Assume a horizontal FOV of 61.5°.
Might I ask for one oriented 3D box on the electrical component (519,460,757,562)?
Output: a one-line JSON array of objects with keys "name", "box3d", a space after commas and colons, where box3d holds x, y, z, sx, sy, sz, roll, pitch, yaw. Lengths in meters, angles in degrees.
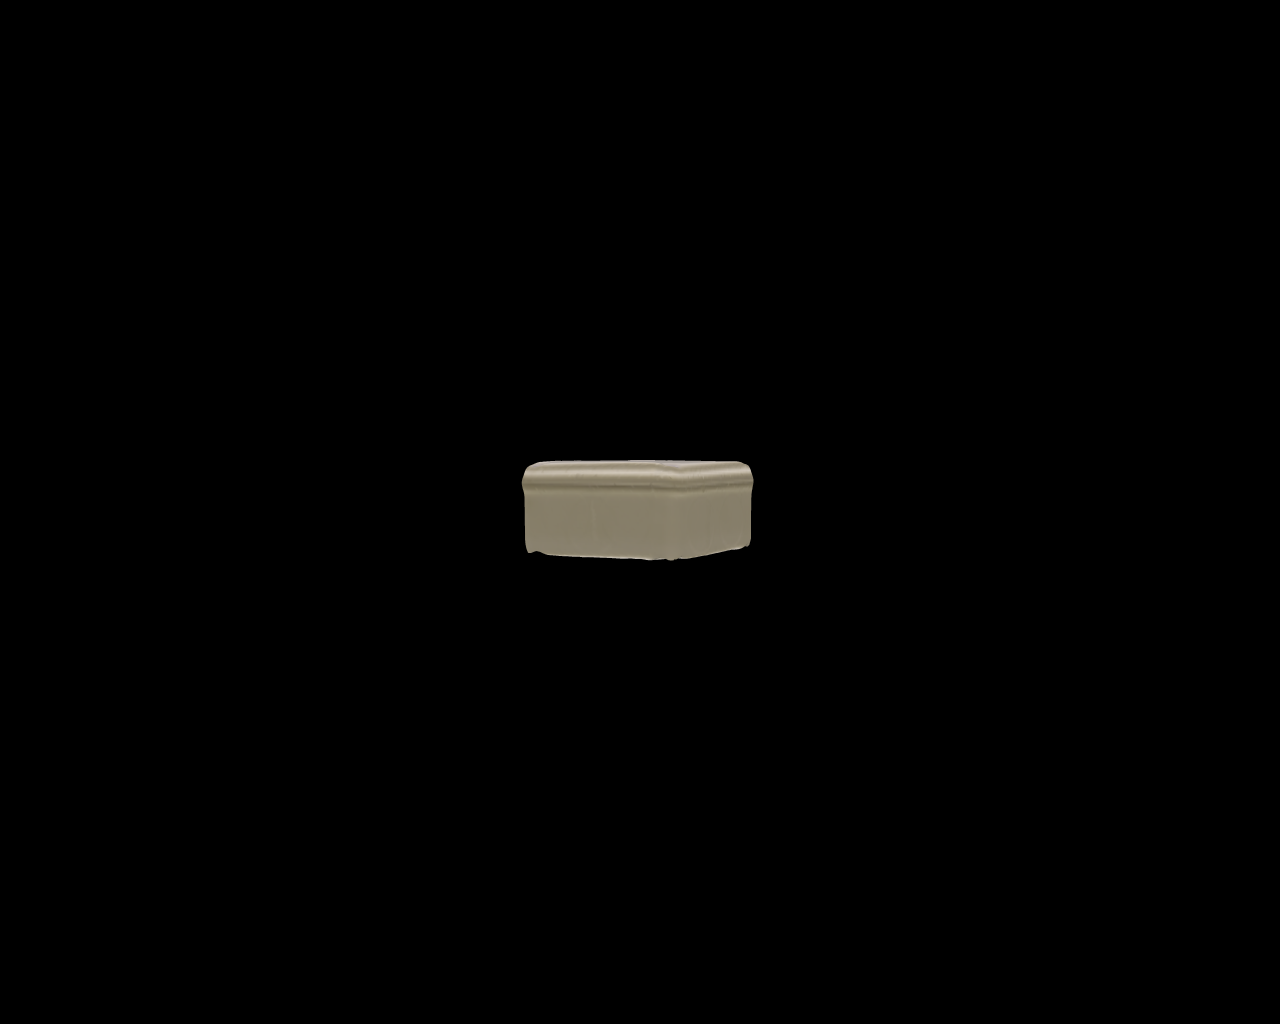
[{"name": "electrical component", "box3d": [0.001, -0.003, 0.650, 0.109, 0.056, 0.109, 2, 4, 31]}]
